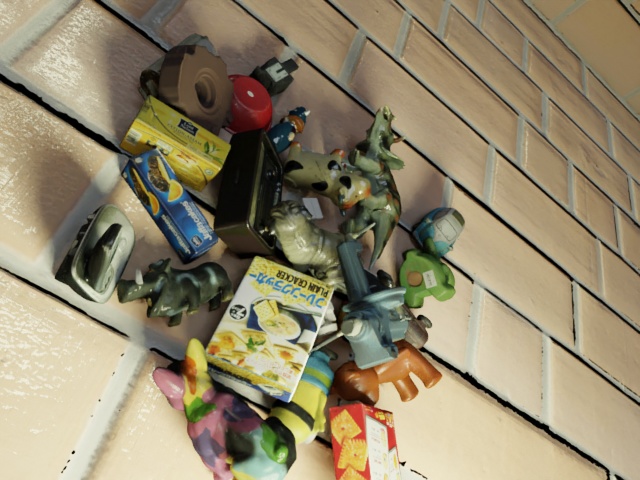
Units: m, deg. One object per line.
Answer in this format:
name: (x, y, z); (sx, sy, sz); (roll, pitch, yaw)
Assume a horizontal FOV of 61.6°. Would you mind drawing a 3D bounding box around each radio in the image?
radio: (-0.128, -0.085, 1.019); (0.131, 0.073, 0.229); (59, 30, -53)

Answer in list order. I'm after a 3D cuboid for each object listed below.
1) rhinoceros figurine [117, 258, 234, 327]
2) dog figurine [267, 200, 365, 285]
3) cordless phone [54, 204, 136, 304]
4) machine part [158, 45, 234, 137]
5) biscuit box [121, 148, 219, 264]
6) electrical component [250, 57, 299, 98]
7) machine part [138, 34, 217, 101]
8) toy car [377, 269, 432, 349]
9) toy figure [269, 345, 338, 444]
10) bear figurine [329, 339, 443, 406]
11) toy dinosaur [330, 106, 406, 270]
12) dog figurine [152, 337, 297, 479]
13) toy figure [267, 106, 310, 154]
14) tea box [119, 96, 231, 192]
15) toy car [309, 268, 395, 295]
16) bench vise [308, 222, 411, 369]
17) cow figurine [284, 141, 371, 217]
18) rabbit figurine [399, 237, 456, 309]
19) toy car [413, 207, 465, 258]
rhinoceros figurine: (-0.234, 0.079, 0.886); (0.190, 0.073, 0.112); (-9, 74, -41)
dog figurine: (-0.004, 0.000, 0.998); (0.172, 0.190, 0.121); (-8, 60, -2)
cordless phone: (-0.314, -0.001, 0.791); (0.088, 0.184, 0.146); (27, 53, -19)
machine part: (-0.233, -0.283, 1.033); (0.179, 0.056, 0.179); (-11, 103, -62)
biscuit box: (-0.263, -0.058, 0.945); (0.059, 0.063, 0.202); (-36, 90, -42)
electrical component: (-0.103, -0.385, 1.257); (0.075, 0.048, 0.119); (47, 47, -8)
machine part: (-0.280, -0.341, 1.075); (0.079, 0.079, 0.243); (41, 48, -14)
toy car: (0.160, 0.151, 1.152); (0.089, 0.053, 0.202); (-42, 97, -15)
toy figure: (-0.030, 0.267, 0.940); (0.089, 0.082, 0.180); (26, 57, -9)
bear figurine: (0.115, 0.267, 1.018); (0.196, 0.120, 0.132); (-22, 69, -44)
toy dinosaur: (0.134, -0.107, 1.253); (0.192, 0.131, 0.405); (7, 69, -35)
dog figurine: (-0.149, 0.254, 0.794); (0.108, 0.192, 0.219); (-42, 110, -37)
toy figure: (-0.074, -0.245, 1.196); (0.064, 0.057, 0.154); (31, 51, 8)
tea box: (-0.263, -0.172, 0.982); (0.169, 0.098, 0.068); (31, 52, -24)
toy car: (0.070, 0.084, 1.100); (0.202, 0.056, 0.073); (31, 59, 11)
bench vise: (0.075, 0.098, 0.941); (0.223, 0.129, 0.240); (2, 65, -50)
cow figurine: (0.013, -0.127, 1.137); (0.195, 0.085, 0.127); (14, 65, 13)
rabbit figurine: (0.252, 0.082, 1.261); (0.170, 0.121, 0.159); (9, 54, -55)
toy car: (0.315, -0.029, 1.356); (0.109, 0.103, 0.162); (53, 48, -4)
